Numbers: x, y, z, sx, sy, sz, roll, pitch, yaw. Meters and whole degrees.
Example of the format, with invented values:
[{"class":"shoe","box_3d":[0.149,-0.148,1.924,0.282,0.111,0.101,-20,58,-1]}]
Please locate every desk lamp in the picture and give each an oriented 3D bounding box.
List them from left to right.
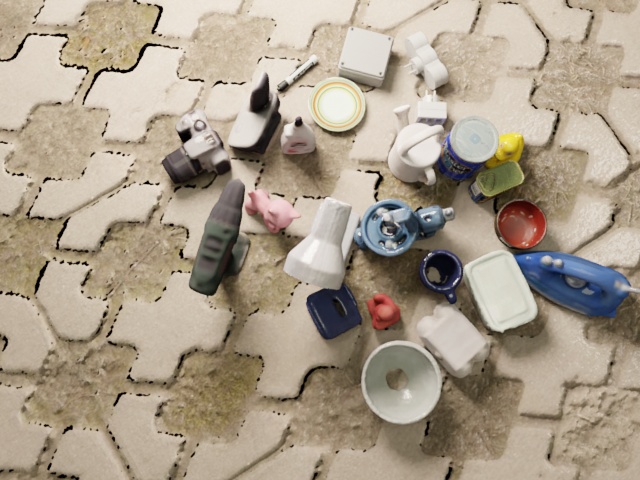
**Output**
[{"class":"desk lamp","box_3d":[0.011,0.004,1.170,0.118,0.213,0.203,19,80,2]}]

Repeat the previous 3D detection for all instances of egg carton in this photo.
[{"class":"egg carton","box_3d":[0.281,0.212,1.217,0.107,0.069,0.150,-41,84,-8]}]

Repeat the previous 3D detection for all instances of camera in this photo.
[{"class":"camera","box_3d":[-0.283,-0.197,1.252,0.137,0.101,0.143,-31,82,-7]}]

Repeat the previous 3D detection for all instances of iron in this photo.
[{"class":"iron","box_3d":[0.534,0.075,1.213,0.258,0.141,0.119,20,80,2]}]

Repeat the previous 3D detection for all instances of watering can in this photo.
[{"class":"watering can","box_3d":[0.203,-0.203,1.223,0.101,0.194,0.173,-44,84,-8]}]

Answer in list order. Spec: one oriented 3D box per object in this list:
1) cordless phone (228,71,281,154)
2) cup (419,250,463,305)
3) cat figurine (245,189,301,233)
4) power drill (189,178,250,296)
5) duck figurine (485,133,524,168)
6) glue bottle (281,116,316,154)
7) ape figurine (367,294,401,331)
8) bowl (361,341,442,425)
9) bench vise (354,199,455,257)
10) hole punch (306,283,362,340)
[{"class":"cordless phone","box_3d":[-0.145,-0.274,1.228,0.094,0.185,0.148,19,80,2]},{"class":"cup","box_3d":[0.256,0.084,1.225,0.092,0.095,0.118,-21,81,-5]},{"class":"cat figurine","box_3d":[-0.104,-0.066,1.227,0.128,0.117,0.067,37,81,5]},{"class":"power drill","box_3d":[-0.196,0.004,1.165,0.075,0.208,0.230,18,80,2]},{"class":"duck figurine","box_3d":[0.422,-0.207,1.287,0.104,0.086,0.077,-41,84,-8]},{"class":"glue bottle","box_3d":[-0.047,-0.229,1.229,0.078,0.173,0.037,-9,80,-3]},{"class":"ape figurine","box_3d":[0.135,0.153,1.210,0.076,0.092,0.078,21,80,2]},{"class":"bowl","box_3d":[0.165,0.295,1.195,0.167,0.074,0.167,0,80,-2]},{"class":"bench vise","box_3d":[0.176,-0.048,1.182,0.207,0.219,0.121,-31,82,-7]},{"class":"hole punch","box_3d":[0.030,0.145,1.208,0.101,0.091,0.108,-28,82,-6]}]
